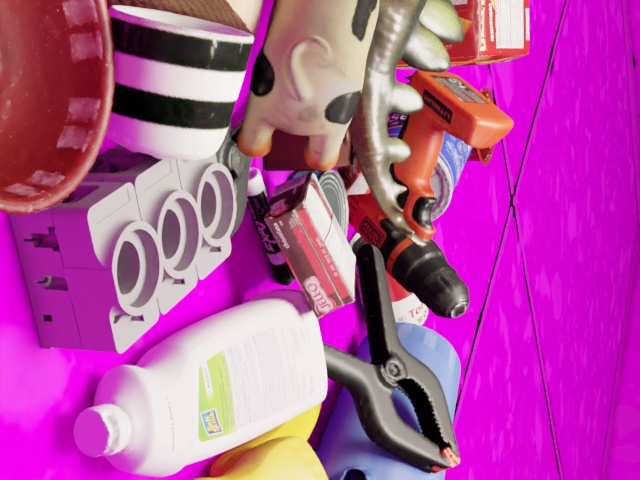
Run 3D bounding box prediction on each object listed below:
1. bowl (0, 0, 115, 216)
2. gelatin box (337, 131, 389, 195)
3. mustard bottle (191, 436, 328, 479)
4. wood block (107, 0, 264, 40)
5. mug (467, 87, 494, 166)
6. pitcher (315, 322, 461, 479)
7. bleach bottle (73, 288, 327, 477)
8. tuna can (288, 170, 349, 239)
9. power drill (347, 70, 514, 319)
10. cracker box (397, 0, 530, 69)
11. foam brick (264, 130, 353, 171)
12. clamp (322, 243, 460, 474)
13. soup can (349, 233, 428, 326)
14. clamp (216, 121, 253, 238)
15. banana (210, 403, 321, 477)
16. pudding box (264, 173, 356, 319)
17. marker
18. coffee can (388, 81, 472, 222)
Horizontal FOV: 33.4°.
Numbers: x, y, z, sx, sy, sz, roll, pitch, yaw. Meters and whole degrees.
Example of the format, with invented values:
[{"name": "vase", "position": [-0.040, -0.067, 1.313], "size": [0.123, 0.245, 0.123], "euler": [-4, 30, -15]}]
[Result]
[{"name": "bowl", "position": [-0.169, -0.094, 0.530], "size": [0.162, 0.055, 0.162], "euler": [2, 90, -67]}, {"name": "gelatin box", "position": [0.035, -0.096, 0.974], "size": [0.073, 0.030, 0.089], "euler": [125, -43, -63]}, {"name": "mustard bottle", "position": [-0.070, 0.211, 0.751], "size": [0.191, 0.058, 0.096], "euler": [-16, 91, -48]}, {"name": "wood block", "position": [-0.078, -0.239, 0.690], "size": [0.090, 0.091, 0.206], "euler": [47, 49, -61]}, {"name": "mug", "position": [0.155, -0.135, 1.264], "size": [0.117, 0.082, 0.093], "euler": [-2, 94, -67]}, {"name": "pitcher", "position": [0.063, 0.204, 1.026], "size": [0.145, 0.149, 0.242], "euler": [38, 42, -14]}, {"name": "bleach bottle", "position": [-0.081, 0.098, 0.745], "size": [0.250, 0.068, 0.102], "euler": [-9, 87, -63]}, {"name": "tuna can", "position": [-0.005, -0.020, 0.954], "size": [0.086, 0.034, 0.086], "euler": [2, 90, -67]}, {"name": "power drill", "position": [0.102, -0.045, 0.972], "size": [0.057, 0.185, 0.188], "euler": [-1, 127, -39]}, {"name": "cracker box", "position": [0.099, -0.200, 1.022], "size": [0.213, 0.164, 0.072], "euler": [-24, 112, -65]}, {"name": "foam brick", "position": [-0.009, -0.088, 0.915], "size": [0.078, 0.051, 0.053], "euler": [-19, 109, -66]}, {"name": "clamp", "position": [0.057, 0.110, 0.943], "size": [0.210, 0.036, 0.164], "euler": [49, 48, -5]}, {"name": "soup can", "position": [0.071, 0.042, 1.098], "size": [0.068, 0.069, 0.102], "euler": [-64, 148, -45]}, {"name": "clamp", "position": [-0.068, -0.062, 0.791], "size": [0.120, 0.039, 0.171], "euler": [25, 74, -54]}, {"name": "banana", "position": [-0.038, 0.155, 0.893], "size": [0.069, 0.037, 0.197], "euler": [62, 32, -19]}, {"name": "pudding box", "position": [-0.006, 0.001, 0.853], "size": [0.090, 0.039, 0.113], "euler": [64, 11, -13]}, {"name": "marker", "position": [-0.042, -0.008, 0.884], "size": [0.020, 0.020, 0.121], "euler": [-66, 148, -42]}, {"name": "coffee can", "position": [0.104, -0.095, 1.119], "size": [0.140, 0.103, 0.103], "euler": [-60, 144, -49]}]
